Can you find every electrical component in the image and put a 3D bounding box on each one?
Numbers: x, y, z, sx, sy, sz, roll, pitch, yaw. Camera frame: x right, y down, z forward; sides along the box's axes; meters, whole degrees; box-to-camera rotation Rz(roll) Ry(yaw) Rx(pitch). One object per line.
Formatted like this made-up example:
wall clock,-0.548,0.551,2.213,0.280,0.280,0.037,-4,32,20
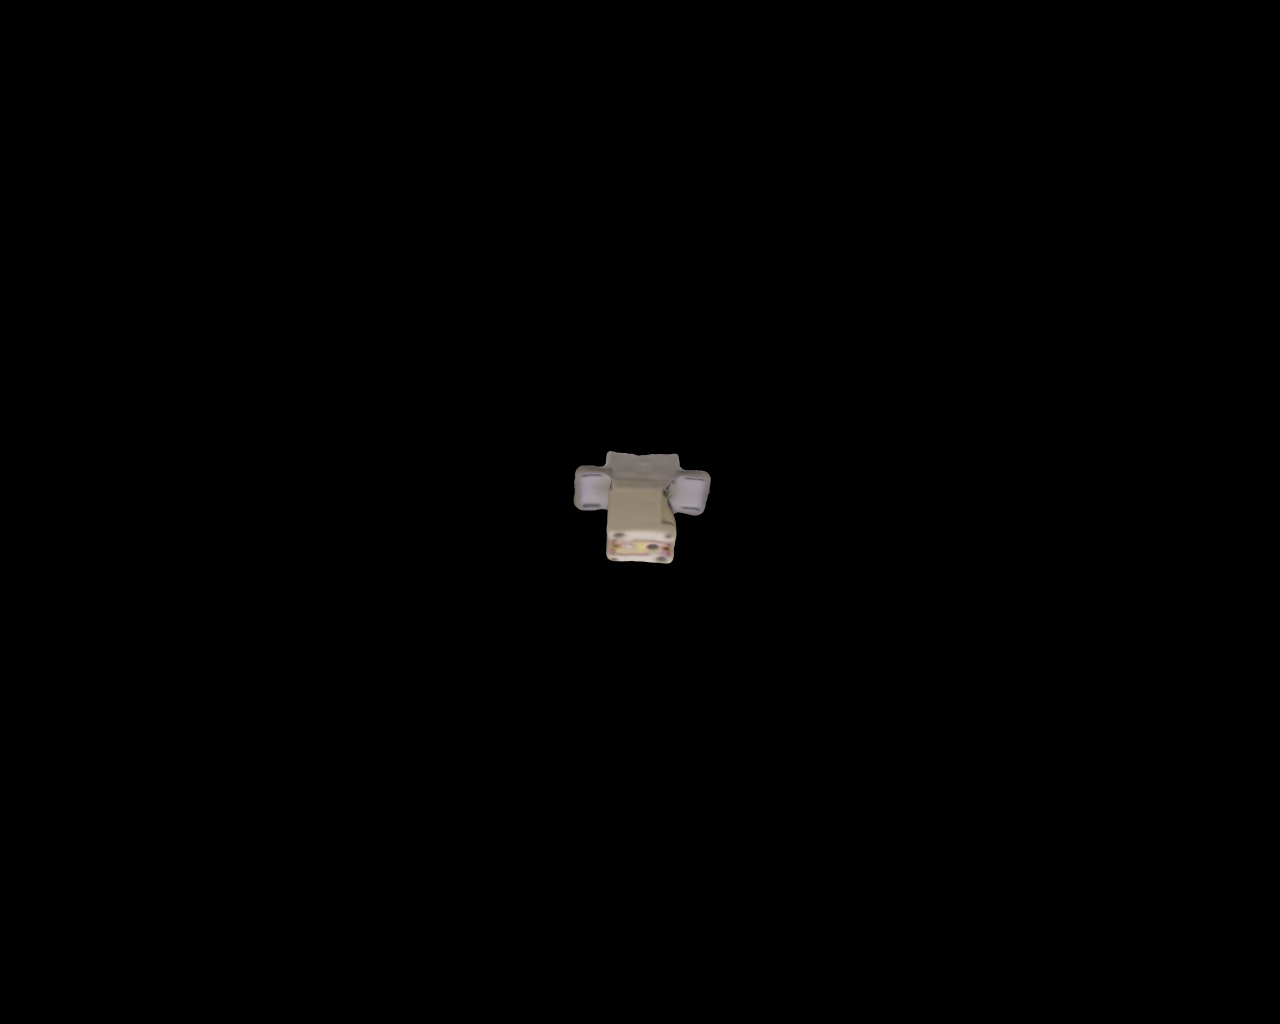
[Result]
electrical component,0.001,-0.003,0.650,0.081,0.064,0.042,2,-36,-2
